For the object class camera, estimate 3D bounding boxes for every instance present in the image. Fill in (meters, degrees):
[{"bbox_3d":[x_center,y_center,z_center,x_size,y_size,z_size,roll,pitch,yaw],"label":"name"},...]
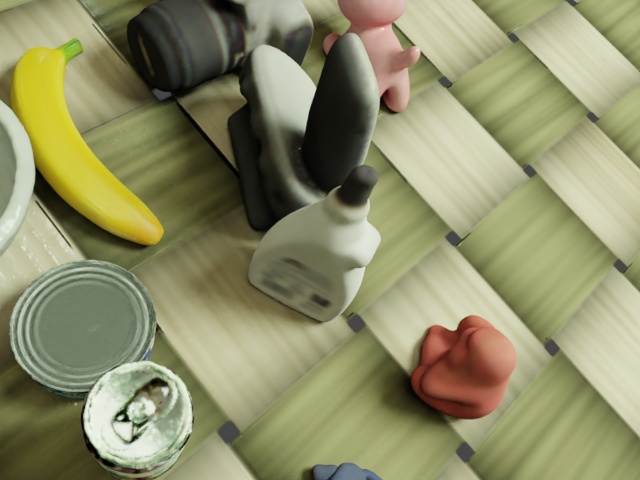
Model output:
[{"bbox_3d":[-0.093,-0.192,0.470,0.137,0.100,0.143,-35,79,-28],"label":"camera"}]

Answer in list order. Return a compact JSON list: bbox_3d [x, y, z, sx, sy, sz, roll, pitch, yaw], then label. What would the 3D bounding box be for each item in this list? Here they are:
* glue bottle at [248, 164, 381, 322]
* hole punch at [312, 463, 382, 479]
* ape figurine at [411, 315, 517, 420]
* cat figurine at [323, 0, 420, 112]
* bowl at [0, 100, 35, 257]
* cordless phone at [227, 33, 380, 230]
[{"bbox_3d":[0.003,0.001,0.368,0.078,0.173,0.037,29,61,-2],"label":"glue bottle"},{"bbox_3d":[0.022,0.193,0.331,0.108,0.091,0.101,46,61,7],"label":"hole punch"},{"bbox_3d":[0.107,0.087,0.406,0.078,0.092,0.076,-20,73,-24],"label":"ape figurine"},{"bbox_3d":[0.051,-0.194,0.506,0.067,0.117,0.127,-15,71,-23],"label":"cat figurine"},{"bbox_3d":[-0.262,-0.024,0.353,0.168,0.074,0.167,7,64,-14],"label":"bowl"},{"bbox_3d":[-0.003,-0.096,0.404,0.094,0.185,0.147,-12,70,-21],"label":"cordless phone"}]
